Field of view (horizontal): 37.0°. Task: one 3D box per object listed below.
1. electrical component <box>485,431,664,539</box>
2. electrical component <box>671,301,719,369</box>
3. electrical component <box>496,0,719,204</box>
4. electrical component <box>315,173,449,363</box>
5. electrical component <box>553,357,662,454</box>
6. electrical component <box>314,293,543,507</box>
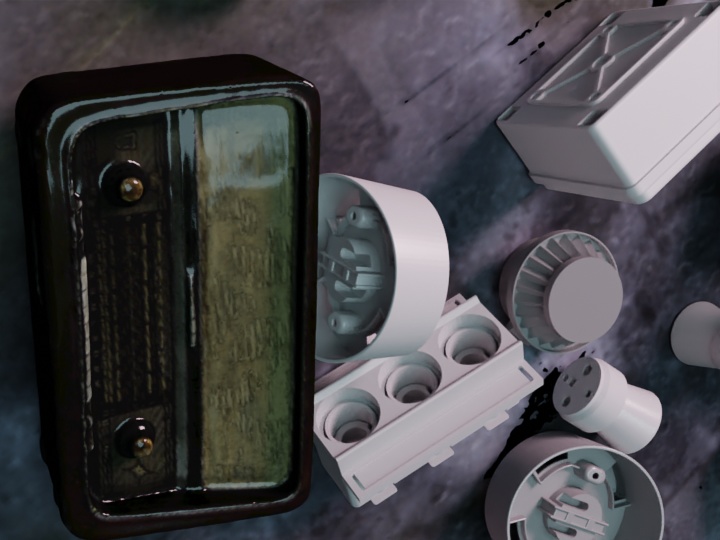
[{"bbox_3d":[0.131,0.152,0.674,0.099,0.064,0.099,-5,103,-22],"label":"electrical component"},{"bbox_3d":[0.240,0.049,0.698,0.044,0.065,0.044,-5,103,-21],"label":"electrical component"},{"bbox_3d":[0.150,-0.095,0.606,0.109,0.109,0.056,-43,111,-10],"label":"electrical component"},{"bbox_3d":[0.000,0.000,0.571,0.064,0.099,0.099,3,100,-30],"label":"electrical component"},{"bbox_3d":[0.156,0.085,0.681,0.055,0.045,0.045,32,88,-25],"label":"electrical component"},{"bbox_3d":[0.032,0.077,0.612,0.121,0.078,0.063,-30,141,-15],"label":"electrical component"}]
